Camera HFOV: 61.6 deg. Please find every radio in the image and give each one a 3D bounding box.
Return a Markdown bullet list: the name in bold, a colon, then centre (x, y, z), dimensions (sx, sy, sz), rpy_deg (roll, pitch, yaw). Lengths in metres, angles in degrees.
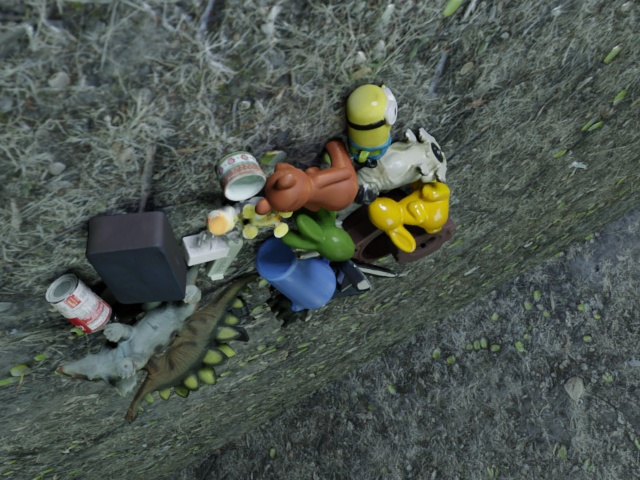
- **radio**: centre (-0.322, 0.039, 0.962), dimensions (0.131, 0.073, 0.229), rpy_deg (-4, 151, -5)

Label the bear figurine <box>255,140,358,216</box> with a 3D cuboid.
- **bear figurine**: centre (-0.030, -0.105, 0.956), dimensions (0.196, 0.132, 0.120), rpy_deg (0, 144, -38)

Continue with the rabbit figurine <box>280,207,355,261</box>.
- **rabbit figurine**: centre (0.005, -0.034, 1.077), dimensions (0.159, 0.170, 0.121), rpy_deg (-8, 149, -39)

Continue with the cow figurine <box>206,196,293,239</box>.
- **cow figurine**: centre (-0.143, -0.049, 1.007), dimensions (0.167, 0.098, 0.068), rpy_deg (-3, 114, -34)

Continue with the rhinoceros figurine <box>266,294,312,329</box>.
- **rhinoceros figurine**: centre (-0.086, 0.204, 1.598), dimensions (0.112, 0.073, 0.190), rpy_deg (-38, 155, -3)

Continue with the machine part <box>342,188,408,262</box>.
- **machine part**: centre (0.162, -0.030, 1.360), dimensions (0.201, 0.087, 0.201), rpy_deg (-38, 154, 20)

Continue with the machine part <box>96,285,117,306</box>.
- **machine part**: centre (-0.445, 0.121, 1.080), dimensions (0.139, 0.039, 0.084), rpy_deg (-34, 151, 17)

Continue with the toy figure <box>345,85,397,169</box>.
- **toy figure**: centre (0.085, -0.194, 0.950), dimensions (0.089, 0.082, 0.180), rpy_deg (-23, 158, -15)

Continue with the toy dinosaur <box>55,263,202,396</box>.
- **toy dinosaur**: centre (-0.349, 0.177, 1.135), dimensions (0.405, 0.131, 0.192), rpy_deg (-44, 177, -18)

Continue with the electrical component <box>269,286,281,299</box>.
- **electrical component**: centre (-0.108, 0.130, 1.476), dimensions (0.063, 0.021, 0.094), rpy_deg (-18, 155, -20)

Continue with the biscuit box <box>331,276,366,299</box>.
- **biscuit box**: centre (0.027, 0.124, 1.494), dimensions (0.203, 0.059, 0.062), rpy_deg (-8, 142, -9)

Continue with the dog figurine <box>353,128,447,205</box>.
- **dog figurine**: centre (0.157, -0.141, 1.139), dimensions (0.191, 0.121, 0.172), rpy_deg (-28, 157, 37)

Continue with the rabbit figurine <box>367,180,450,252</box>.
- **rabbit figurine**: centre (0.186, -0.062, 1.194), dimensions (0.173, 0.122, 0.162), rpy_deg (-8, 125, -14)

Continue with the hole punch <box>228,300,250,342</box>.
- **hole punch**: centre (-0.246, 0.214, 1.443), dimensions (0.116, 0.092, 0.142), rpy_deg (5, 157, 2)

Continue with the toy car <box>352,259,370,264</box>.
- **toy car**: centre (0.105, 0.068, 1.543), dimensions (0.202, 0.053, 0.089), rpy_deg (-42, 155, 27)

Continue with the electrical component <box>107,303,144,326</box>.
- **electrical component**: centre (-0.426, 0.165, 1.179), dimensions (0.078, 0.045, 0.102), rpy_deg (-25, 156, -3)

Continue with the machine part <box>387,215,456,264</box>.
- **machine part**: centre (0.251, -0.005, 1.331), dimensions (0.179, 0.056, 0.179), rpy_deg (-22, 157, -10)

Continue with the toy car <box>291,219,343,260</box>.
- **toy car**: centre (-0.002, -0.004, 1.208), dimensions (0.056, 0.073, 0.201), rpy_deg (-16, 179, 32)

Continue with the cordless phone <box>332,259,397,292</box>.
- **cordless phone**: centre (0.128, 0.092, 1.411), dimensions (0.184, 0.088, 0.147), rpy_deg (9, -172, -16)

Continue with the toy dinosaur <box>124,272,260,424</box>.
- **toy dinosaur**: centre (-0.294, 0.232, 1.270), dimensions (0.471, 0.199, 0.105), rpy_deg (-56, 173, -15)
